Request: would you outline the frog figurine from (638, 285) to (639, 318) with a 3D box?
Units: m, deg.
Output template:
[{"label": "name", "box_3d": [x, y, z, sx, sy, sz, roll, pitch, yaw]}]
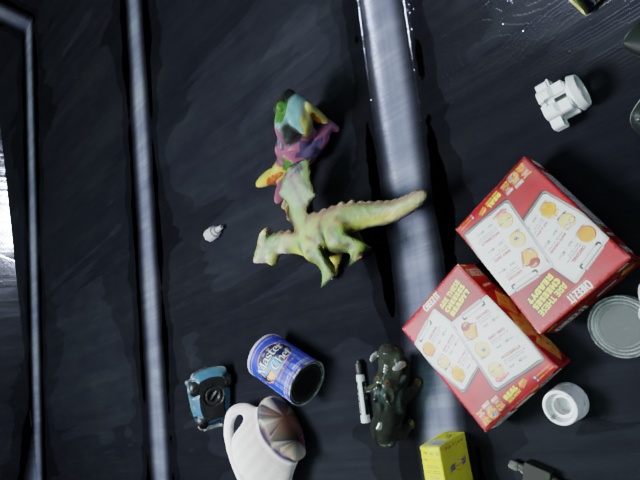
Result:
[{"label": "frog figurine", "box_3d": [0.470, 0.105, 0.636, 0.137, 0.160, 0.122, 8, -8, 22]}]

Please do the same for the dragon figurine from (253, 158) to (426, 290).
[{"label": "dragon figurine", "box_3d": [0.003, -0.051, 1.019, 0.403, 0.244, 0.123, -44, -12, 33]}]

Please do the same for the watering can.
[{"label": "watering can", "box_3d": [-0.105, 0.502, 1.136, 0.104, 0.221, 0.353, 4, 40, -48]}]
